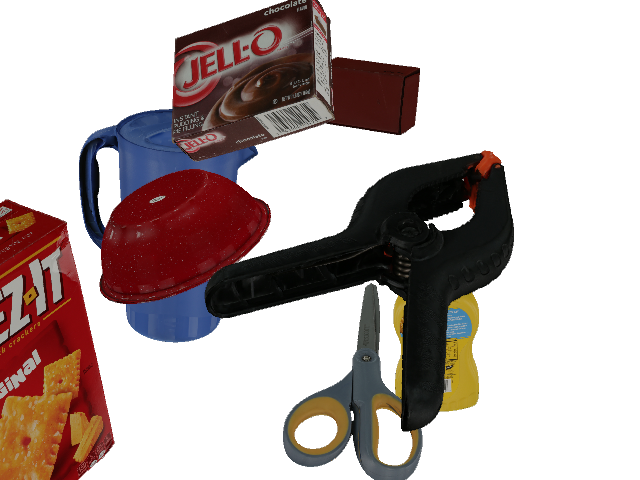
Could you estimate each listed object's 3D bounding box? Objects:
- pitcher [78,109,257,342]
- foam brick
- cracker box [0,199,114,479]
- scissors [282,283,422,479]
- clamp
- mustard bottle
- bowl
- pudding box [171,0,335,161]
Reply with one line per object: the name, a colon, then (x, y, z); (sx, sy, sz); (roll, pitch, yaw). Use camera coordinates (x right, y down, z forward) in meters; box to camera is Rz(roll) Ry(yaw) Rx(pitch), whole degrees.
pitcher: (-0.169, -0.016, 1.174); (0.149, 0.243, 0.144); (25, 31, 35)
foam brick: (0.041, -0.125, 0.920); (0.078, 0.051, 0.053); (11, 20, 18)
cracker box: (-0.234, 0.105, 0.747); (0.072, 0.214, 0.164); (17, 38, 28)
scissors: (0.013, 0.090, 0.722); (0.096, 0.016, 0.202); (-5, 32, -9)
clamp: (0.045, 0.016, 0.500); (0.171, 0.039, 0.120); (-34, 61, -30)
mustard bottle: (0.130, 0.098, 1.205); (0.096, 0.192, 0.058); (0, 23, 7)
bowl: (-0.126, -0.014, 0.909); (0.162, 0.055, 0.162); (-20, 26, 10)
pudding box: (-0.047, -0.112, 0.740); (0.114, 0.090, 0.039); (-13, -30, 19)
